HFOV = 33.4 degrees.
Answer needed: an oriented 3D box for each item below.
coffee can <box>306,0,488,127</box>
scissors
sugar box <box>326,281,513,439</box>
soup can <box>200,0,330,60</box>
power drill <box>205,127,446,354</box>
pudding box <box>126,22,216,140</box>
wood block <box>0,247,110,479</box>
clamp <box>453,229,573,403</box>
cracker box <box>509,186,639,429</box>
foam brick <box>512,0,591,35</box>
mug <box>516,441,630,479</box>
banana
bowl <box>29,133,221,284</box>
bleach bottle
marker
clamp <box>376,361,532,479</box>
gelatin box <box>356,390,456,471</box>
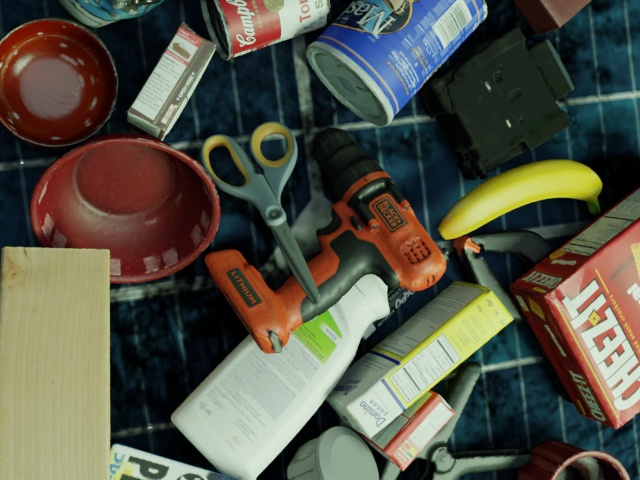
[{"bbox_3d":[0.071,-0.190,0.987,0.102,0.103,0.140,44,81,-12],"label":"coffee can"},{"bbox_3d":[-0.029,-0.036,0.949,0.096,0.016,0.202,-36,62,-15],"label":"scissors"},{"bbox_3d":[0.089,0.110,1.006,0.176,0.093,0.048,-40,100,-10],"label":"sugar box"},{"bbox_3d":[-0.050,-0.212,0.972,0.102,0.069,0.068,-21,97,-14],"label":"soup can"},{"bbox_3d":[-0.006,0.001,0.967,0.187,0.057,0.184,-32,64,-8],"label":"power drill"},{"bbox_3d":[-0.132,-0.132,0.930,0.039,0.114,0.090,30,83,-11],"label":"pudding box"},{"bbox_3d":[-0.220,0.118,0.877,0.090,0.090,0.206,1,60,-14],"label":"wood block"},{"bbox_3d":[0.218,0.061,1.067,0.209,0.036,0.164,23,85,-18],"label":"clamp"},{"bbox_3d":[0.316,0.054,1.045,0.213,0.072,0.164,-36,106,-14],"label":"cracker box"},{"bbox_3d":[0.238,-0.249,1.055,0.078,0.053,0.051,-41,101,-9],"label":"foam brick"},{"bbox_3d":[0.241,0.257,1.056,0.093,0.082,0.117,29,84,-14],"label":"mug"},{"bbox_3d":[0.204,-0.043,1.035,0.197,0.037,0.070,-8,114,-24],"label":"banana"},{"bbox_3d":[-0.169,-0.038,0.929,0.162,0.055,0.162,-6,132,-7],"label":"bowl"},{"bbox_3d":[-0.016,0.110,0.987,0.250,0.068,0.102,-44,81,-11],"label":"bleach bottle"},{"bbox_3d":[0.081,0.050,1.040,0.121,0.020,0.020,-42,101,-10],"label":"marker"},{"bbox_3d":[0.125,0.215,1.047,0.171,0.039,0.120,-41,95,-6],"label":"clamp"},{"bbox_3d":[0.079,0.172,1.006,0.073,0.089,0.030,-46,105,-9],"label":"gelatin box"}]
